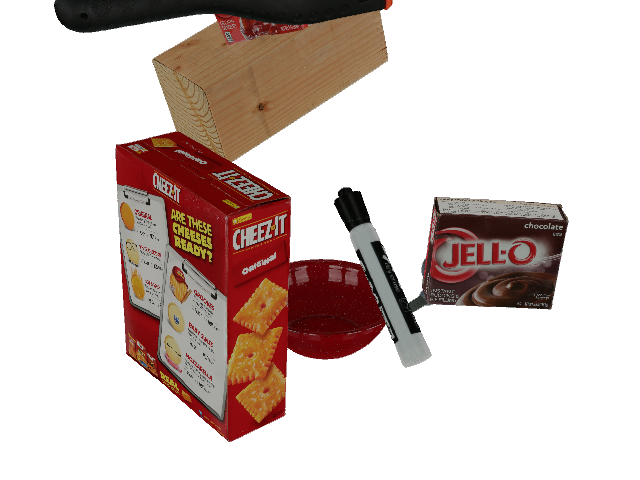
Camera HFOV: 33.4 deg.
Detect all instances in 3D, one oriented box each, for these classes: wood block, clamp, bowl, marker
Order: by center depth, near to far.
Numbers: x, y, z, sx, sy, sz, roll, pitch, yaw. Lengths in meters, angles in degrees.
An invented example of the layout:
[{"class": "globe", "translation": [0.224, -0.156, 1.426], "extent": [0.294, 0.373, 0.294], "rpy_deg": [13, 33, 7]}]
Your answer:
[{"class": "clamp", "translation": [-0.050, -0.134, 0.553], "extent": [0.171, 0.039, 0.120], "rpy_deg": [6, 42, 12]}, {"class": "marker", "translation": [0.037, 0.021, 0.669], "extent": [0.020, 0.121, 0.020], "rpy_deg": [-20, -17, -7]}, {"class": "wood block", "translation": [-0.044, -0.174, 1.029], "extent": [0.205, 0.091, 0.090], "rpy_deg": [-35, 45, -22]}, {"class": "bowl", "translation": [0.004, 0.080, 1.149], "extent": [0.162, 0.055, 0.162], "rpy_deg": [1, 28, -1]}]

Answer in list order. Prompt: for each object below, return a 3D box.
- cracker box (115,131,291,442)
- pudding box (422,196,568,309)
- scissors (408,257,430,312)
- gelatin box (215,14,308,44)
[{"class": "cracker box", "translation": [-0.099, 0.035, 0.901], "extent": [0.071, 0.214, 0.164], "rpy_deg": [-20, 36, -36]}, {"class": "pudding box", "translation": [0.149, 0.011, 0.919], "extent": [0.113, 0.090, 0.039], "rpy_deg": [2, 31, -3]}, {"class": "scissors", "translation": [0.123, 0.056, 1.295], "extent": [0.201, 0.016, 0.096], "rpy_deg": [-9, 40, -39]}, {"class": "gelatin box", "translation": [-0.048, -0.186, 0.779], "extent": [0.089, 0.073, 0.030], "rpy_deg": [1, 32, 46]}]
